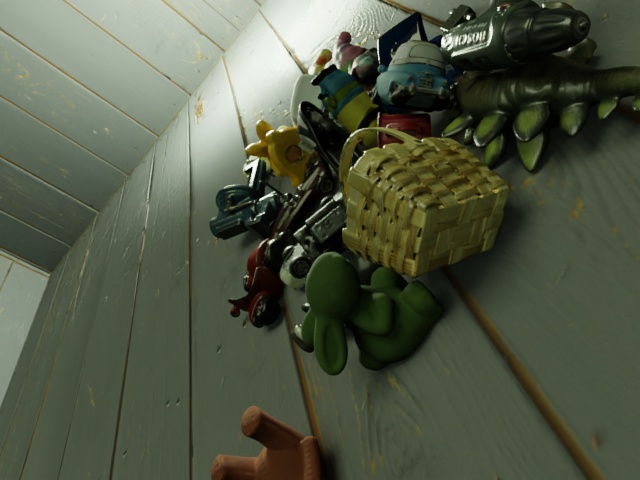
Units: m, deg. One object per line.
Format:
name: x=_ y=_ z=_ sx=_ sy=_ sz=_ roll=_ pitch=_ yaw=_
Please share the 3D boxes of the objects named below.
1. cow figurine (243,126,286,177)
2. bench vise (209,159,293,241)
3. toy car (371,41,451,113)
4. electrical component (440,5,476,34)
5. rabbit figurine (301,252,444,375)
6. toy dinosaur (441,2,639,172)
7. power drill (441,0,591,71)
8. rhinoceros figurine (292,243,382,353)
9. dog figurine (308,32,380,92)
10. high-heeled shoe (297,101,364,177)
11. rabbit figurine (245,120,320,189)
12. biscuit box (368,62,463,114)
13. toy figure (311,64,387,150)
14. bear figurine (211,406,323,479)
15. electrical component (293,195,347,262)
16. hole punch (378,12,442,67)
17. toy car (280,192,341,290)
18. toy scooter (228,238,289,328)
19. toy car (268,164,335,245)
cow figurine: x=-0.130 y=-0.219 z=1.365 sx=0.167 sy=0.068 sz=0.098 roll=-50 pitch=23 yaw=7
bench vise: x=-0.152 y=-0.103 z=1.225 sx=0.224 sy=0.128 sz=0.241 roll=-29 pitch=42 yaw=35
toy car: x=0.143 y=-0.250 z=0.819 sx=0.162 sy=0.109 sz=0.102 roll=-109 pitch=26 yaw=-79
electrical component: x=0.262 y=-0.416 z=1.028 sx=0.063 sy=0.021 sz=0.094 roll=-47 pitch=31 yaw=16
rabbit figurine: x=0.040 y=0.085 z=0.688 sx=0.159 sy=0.170 sz=0.121 roll=-53 pitch=29 yaw=4
toy dinosaur: x=0.277 y=-0.190 z=0.699 sx=0.198 sy=0.105 sz=0.472 roll=-66 pitch=20 yaw=-3
power drill: x=0.251 y=-0.303 z=0.648 sx=0.232 sy=0.086 sz=0.207 roll=9 pitch=86 yaw=67
rhinoceros figurine: x=0.031 y=0.088 z=0.811 sx=0.190 sy=0.073 sz=0.112 roll=-47 pitch=41 yaw=10
dog figurine: x=0.064 y=-0.352 z=1.173 sx=0.191 sy=0.108 sz=0.219 roll=-40 pitch=35 yaw=24
high-heeled shoe: x=0.042 y=-0.167 z=0.943 sx=0.086 sy=0.145 sz=0.249 roll=-31 pitch=30 yaw=-22
rabbit figurine: x=-0.083 y=-0.190 z=1.204 sx=0.173 sy=0.162 sz=0.121 roll=-153 pitch=85 yaw=-78
biscuit box: x=0.182 y=-0.286 z=0.958 sx=0.203 sy=0.062 sz=0.059 roll=-13 pitch=37 yaw=50
toy figure: x=0.062 y=-0.244 z=0.995 sx=0.082 sy=0.180 sz=0.089 roll=-39 pitch=1 yaw=2
bear figurine: x=-0.043 y=0.310 z=0.631 sx=0.120 sy=0.132 sz=0.196 roll=-57 pitch=22 yaw=11
electrical component: x=0.021 y=-0.014 z=0.851 sx=0.115 sy=0.058 sz=0.134 roll=-41 pitch=-12 yaw=0
hole punch: x=0.172 y=-0.357 z=1.038 sx=0.142 sy=0.092 sz=0.116 roll=-19 pitch=49 yaw=43
toy car: x=-0.002 y=-0.003 z=0.962 sx=0.201 sy=0.056 sz=0.074 roll=-52 pitch=23 yaw=3
toy scooter: x=-0.121 y=0.087 z=1.028 sx=0.135 sy=0.075 sz=0.184 roll=-26 pitch=45 yaw=43
toy car: x=-0.045 y=-0.067 z=1.089 sx=0.202 sy=0.053 sz=0.089 roll=-53 pitch=32 yaw=9
